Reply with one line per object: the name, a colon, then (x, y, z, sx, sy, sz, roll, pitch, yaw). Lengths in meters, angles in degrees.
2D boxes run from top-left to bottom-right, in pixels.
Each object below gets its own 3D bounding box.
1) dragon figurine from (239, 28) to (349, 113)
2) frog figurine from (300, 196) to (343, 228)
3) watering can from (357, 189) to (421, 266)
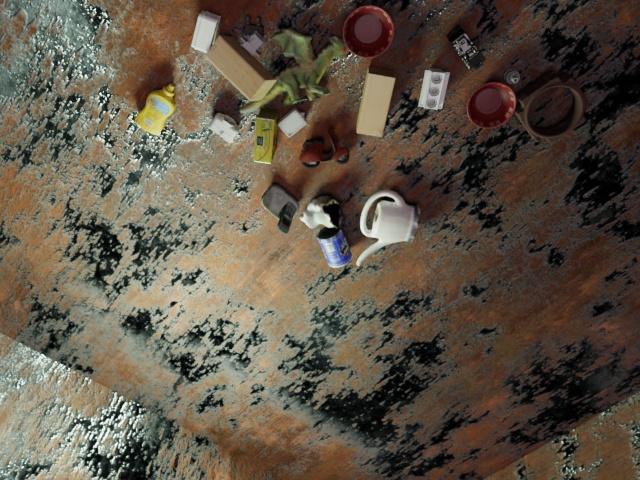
dragon figurine: (-0.094, -0.566, 1.693, 0.410, 0.124, 0.240, -9, 103, 7)
frog figurine: (0.006, -0.099, 1.971, 0.136, 0.125, 0.158, 34, 155, -26)
watering can: (0.260, -0.036, 1.972, 0.224, 0.106, 0.340, 8, 121, -2)
